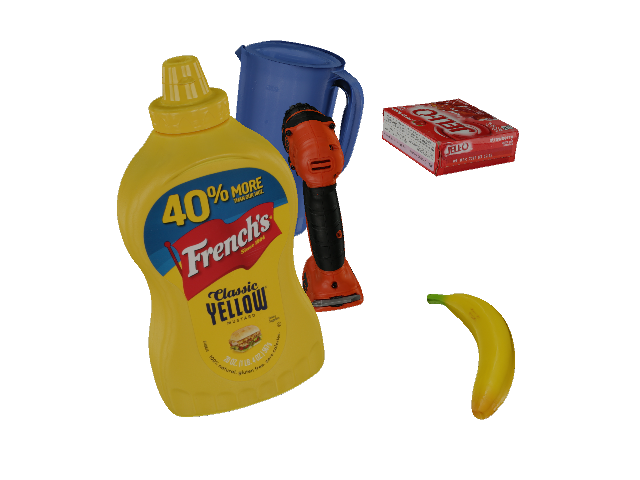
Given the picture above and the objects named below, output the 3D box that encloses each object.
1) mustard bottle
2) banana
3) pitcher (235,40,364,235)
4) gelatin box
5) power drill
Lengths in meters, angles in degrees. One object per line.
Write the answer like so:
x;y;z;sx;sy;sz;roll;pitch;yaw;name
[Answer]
-0.057;-0.004;0.574;0.096;0.191;0.058;-16;24;-15;mustard bottle
0.169;0.112;1.118;0.069;0.037;0.198;-24;33;5;banana
-0.043;-0.127;1.375;0.144;0.243;0.149;2;23;-18;pitcher
0.101;-0.084;0.841;0.073;0.030;0.089;-10;27;-23;gelatin box
-0.003;-0.037;1.066;0.057;0.187;0.184;-10;21;-2;power drill
